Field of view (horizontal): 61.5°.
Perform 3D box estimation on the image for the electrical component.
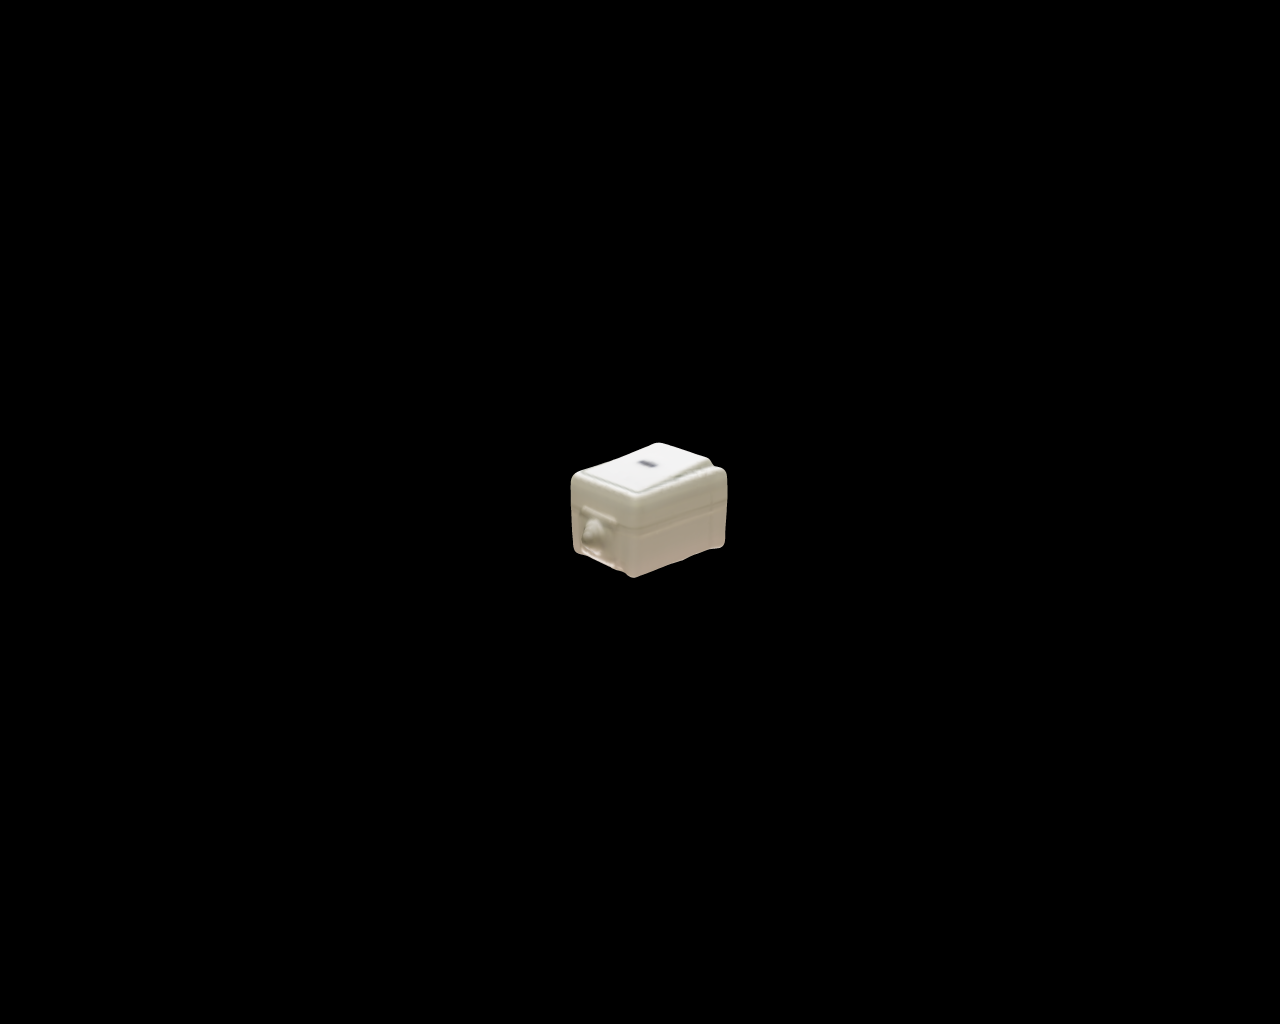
[{"bbox_3d":[0.001,-0.003,0.650,0.096,0.061,0.062,-17,27,-38],"label":"electrical component"}]
